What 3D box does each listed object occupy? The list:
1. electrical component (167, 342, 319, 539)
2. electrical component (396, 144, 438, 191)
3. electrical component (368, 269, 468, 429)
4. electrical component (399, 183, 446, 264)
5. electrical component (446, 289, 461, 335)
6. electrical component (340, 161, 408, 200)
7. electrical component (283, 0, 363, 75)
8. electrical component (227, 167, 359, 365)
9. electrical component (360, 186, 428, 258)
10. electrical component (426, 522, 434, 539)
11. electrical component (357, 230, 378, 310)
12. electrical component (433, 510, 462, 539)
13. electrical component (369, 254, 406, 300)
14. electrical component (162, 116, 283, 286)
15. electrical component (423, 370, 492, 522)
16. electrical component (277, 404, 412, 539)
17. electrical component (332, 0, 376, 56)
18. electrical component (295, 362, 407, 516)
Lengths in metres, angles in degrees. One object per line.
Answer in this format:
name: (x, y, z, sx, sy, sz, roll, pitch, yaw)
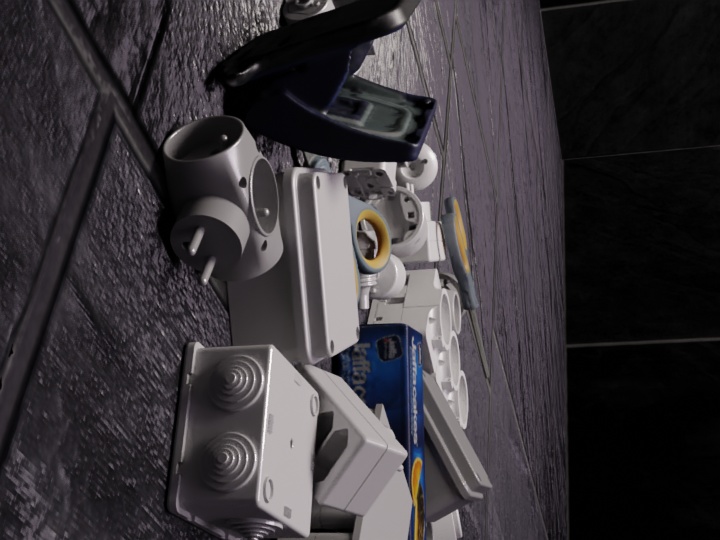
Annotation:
electrical component: (-0.057, 0.092, 0.568, 0.099, 0.048, 0.099, 58, 31, -61)
electrical component: (0.053, -0.105, 1.055, 0.062, 0.048, 0.048, -67, 150, -74)
electrical component: (0.056, 0.084, 0.977, 0.089, 0.062, 0.150, -76, 157, -50)
electrical component: (0.049, -0.044, 1.013, 0.083, 0.047, 0.075, -6, 92, -76)
electrical component: (0.067, 0.043, 1.043, 0.066, 0.055, 0.048, -13, 99, -75)
electrical component: (0.010, -0.096, 0.887, 0.081, 0.042, 0.063, 59, 32, -58)
electrical component: (-0.028, -0.167, 0.764, 0.065, 0.044, 0.044, 61, 28, -48)
electrical component: (-0.040, -0.003, 0.643, 0.078, 0.057, 0.113, -18, 104, -75)
electrical component: (0.031, -0.040, 0.934, 0.047, 0.055, 0.055, 47, 41, -73)
electrical component: (0.035, 0.225, 0.892, 0.040, 0.046, 0.040, -4, 90, -75)
electrical component: (0.000, 0.000, 0.840, 0.035, 0.035, 0.061, -16, 104, -75)
electrical component: (0.060, 0.234, 1.000, 0.099, 0.064, 0.099, -10, 90, -88)
electrical component: (0.019, 0.005, 0.899, 0.078, 0.040, 0.040, 12, 75, -75)
electrical component: (-0.073, -0.025, 0.548, 0.079, 0.044, 0.077, -77, 157, -49)
electrical component: (0.055, 0.143, 0.879, 0.113, 0.057, 0.078, 62, 7, 19)
electrical component: (-0.016, 0.190, 0.677, 0.186, 0.060, 0.105, -78, 158, -47)
electrical component: (-0.009, -0.198, 0.838, 0.055, 0.048, 0.066, 59, 30, -75)
electrical component: (-0.004, 0.104, 0.641, 0.076, 0.083, 0.047, 27, 101, -40)
